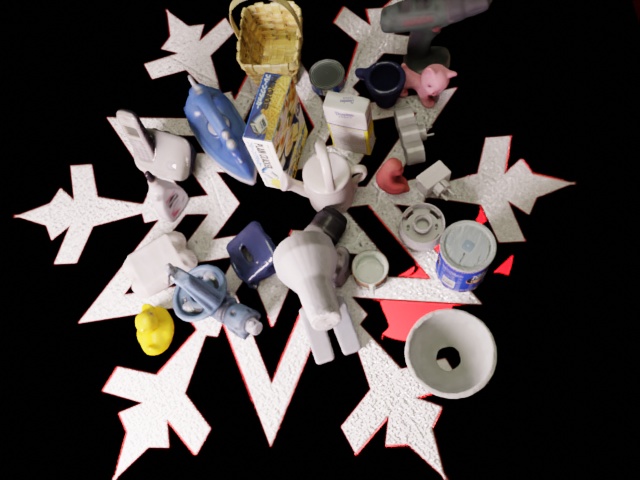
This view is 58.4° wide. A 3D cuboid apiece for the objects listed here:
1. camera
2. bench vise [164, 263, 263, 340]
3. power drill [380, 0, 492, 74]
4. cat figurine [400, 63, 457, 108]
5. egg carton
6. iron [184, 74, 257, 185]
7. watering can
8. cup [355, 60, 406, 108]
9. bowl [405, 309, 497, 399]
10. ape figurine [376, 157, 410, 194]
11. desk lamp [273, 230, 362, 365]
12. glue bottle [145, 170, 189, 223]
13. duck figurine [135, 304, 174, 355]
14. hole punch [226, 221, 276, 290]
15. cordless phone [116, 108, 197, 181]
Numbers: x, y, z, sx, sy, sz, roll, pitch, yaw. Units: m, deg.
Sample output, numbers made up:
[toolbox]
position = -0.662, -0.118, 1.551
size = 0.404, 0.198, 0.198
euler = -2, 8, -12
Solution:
[camera]
position = 0.011, 0.004, 1.179
size = 0.143, 0.101, 0.137
euler = 29, 75, 17
[bench vise]
position = -0.204, 0.105, 1.104
size = 0.207, 0.220, 0.121
euler = 11, 71, 11
[power drill]
position = 0.250, -0.462, 1.268
size = 0.229, 0.208, 0.075
euler = 0, 69, 8
[cat figurine]
position = 0.236, -0.361, 1.280
size = 0.127, 0.118, 0.067
euler = 26, 75, 16
[egg carton]
position = -0.340, 0.054, 1.222
size = 0.150, 0.069, 0.107
euler = -33, 69, -6
[iron]
position = -0.222, -0.251, 1.284
size = 0.118, 0.141, 0.258
euler = -32, 69, -5
[watering can]
position = 0.008, -0.128, 1.180
size = 0.173, 0.194, 0.100
euler = -32, 69, -5
[cup]
position = 0.136, -0.347, 1.300
size = 0.117, 0.095, 0.092
euler = 19, 73, 14
[bowl]
position = 0.244, 0.218, 1.083
size = 0.167, 0.075, 0.167
euler = -2, 69, 6
[ape figurine]
position = 0.157, -0.143, 1.221
size = 0.076, 0.092, 0.078
euler = 10, 71, 11
[desk lamp]
position = 0.000, 0.109, 1.080
size = 0.118, 0.214, 0.203
euler = -21, 68, -1
[glue bottle]
position = -0.337, -0.103, 1.225
size = 0.037, 0.173, 0.078
euler = 21, 73, 15
[duck figurine]
position = -0.346, 0.179, 1.166
size = 0.077, 0.086, 0.104
euler = -7, 69, 5
[hole punch]
position = -0.139, 0.032, 1.193
size = 0.101, 0.091, 0.108
euler = -32, 69, -5
[cordless phone]
position = -0.362, -0.215, 1.264
size = 0.147, 0.185, 0.094
euler = 13, 71, 12
